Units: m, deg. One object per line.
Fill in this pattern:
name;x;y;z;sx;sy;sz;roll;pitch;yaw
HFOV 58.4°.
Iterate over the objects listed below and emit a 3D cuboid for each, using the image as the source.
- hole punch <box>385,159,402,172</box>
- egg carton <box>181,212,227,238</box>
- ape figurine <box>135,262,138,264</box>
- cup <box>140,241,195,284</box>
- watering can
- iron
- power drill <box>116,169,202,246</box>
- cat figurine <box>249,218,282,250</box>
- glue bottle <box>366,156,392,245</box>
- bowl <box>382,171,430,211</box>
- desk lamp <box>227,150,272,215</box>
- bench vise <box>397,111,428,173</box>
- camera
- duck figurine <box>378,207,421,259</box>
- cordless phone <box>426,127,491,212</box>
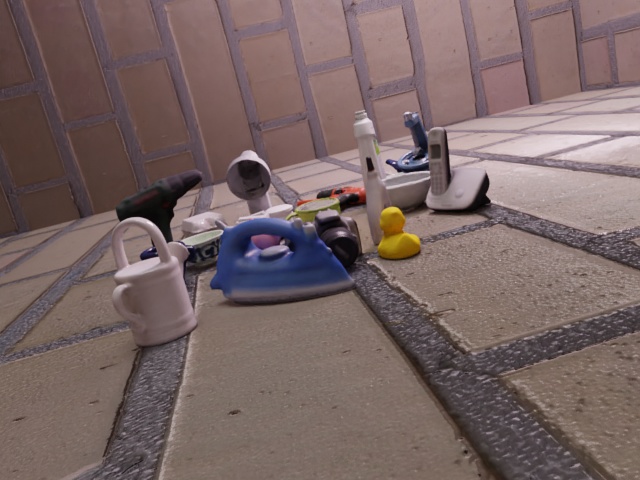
hole punch;0.252;-0.207;1.712;0.101;0.091;0.108;-14;13;-2
egg carton;-0.327;-0.035;1.625;0.107;0.069;0.150;-21;15;-28
ape figurine;-0.328;0.084;1.076;0.075;0.092;0.078;-4;16;37
cup;-0.292;0.057;1.148;0.117;0.095;0.092;-9;14;21
watering can;-0.267;0.056;0.903;0.101;0.194;0.173;-13;13;1
iron;-0.069;0.022;0.963;0.257;0.141;0.119;-6;15;29
power drill;-0.389;-0.055;1.463;0.230;0.208;0.075;-17;14;-15
cat figurine;-0.114;0.009;1.118;0.067;0.118;0.127;-20;14;-24
glue bottle;0.115;-0.082;1.145;0.037;0.173;0.078;-6;15;28
bowl;0.206;-0.114;1.404;0.167;0.075;0.167;-13;13;3
desk lamp;-0.186;-0.145;1.624;0.118;0.214;0.203;-14;13;0
bench vise;0.275;-0.252;1.595;0.121;0.220;0.208;-10;14;16
camera;0.010;0.004;1.051;0.143;0.101;0.136;-15;13;-6
duck figurine;0.137;-0.016;1.038;0.077;0.086;0.104;-16;13;-10
cordless phone;0.291;-0.156;1.248;0.094;0.185;0.147;-22;16;-33
